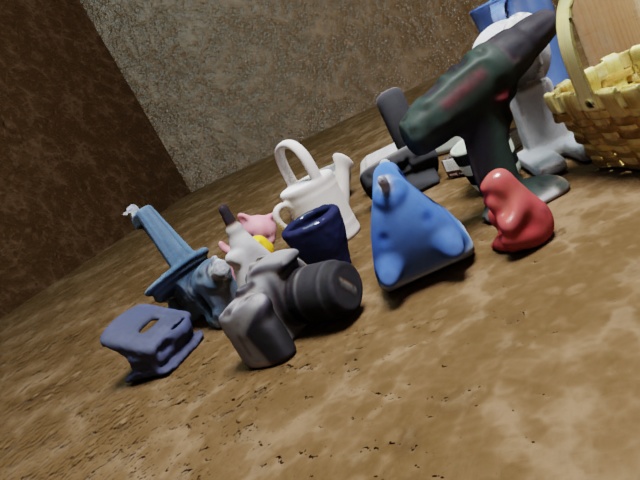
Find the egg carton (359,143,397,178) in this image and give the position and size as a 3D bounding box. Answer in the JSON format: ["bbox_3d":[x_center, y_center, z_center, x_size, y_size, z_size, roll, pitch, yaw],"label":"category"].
[{"bbox_3d":[0.153,-0.158,1.184,0.150,0.069,0.107,-25,15,11],"label":"egg carton"}]

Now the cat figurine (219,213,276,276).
[{"bbox_3d":[-0.122,0.005,1.026,0.127,0.118,0.067,-23,15,20],"label":"cat figurine"}]

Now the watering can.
[{"bbox_3d":[-0.013,-0.087,0.986,0.100,0.194,0.173,-15,19,40],"label":"watering can"}]

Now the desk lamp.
[{"bbox_3d":[0.303,-0.218,0.822,0.118,0.214,0.203,-25,15,11],"label":"desk lamp"}]

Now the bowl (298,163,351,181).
[{"bbox_3d":[0.004,-0.108,1.273,0.167,0.075,0.167,-26,14,8],"label":"bowl"}]

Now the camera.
[{"bbox_3d":[-0.030,0.066,0.675,0.136,0.101,0.143,-16,19,40],"label":"camera"}]

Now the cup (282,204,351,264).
[{"bbox_3d":[0.008,0.003,0.837,0.091,0.095,0.118,-21,16,25],"label":"cup"}]

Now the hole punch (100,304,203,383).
[{"bbox_3d":[-0.241,0.139,0.830,0.101,0.091,0.109,-20,16,29],"label":"hole punch"}]

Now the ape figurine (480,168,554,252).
[{"bbox_3d":[0.202,-0.034,0.613,0.076,0.092,0.078,-19,17,32],"label":"ape figurine"}]

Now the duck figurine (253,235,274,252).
[{"bbox_3d":[-0.087,0.033,0.924,0.078,0.086,0.104,-34,15,-22],"label":"duck figurine"}]

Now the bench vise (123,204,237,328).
[{"bbox_3d":[-0.208,0.027,0.897,0.206,0.220,0.122,-18,17,33],"label":"bench vise"}]

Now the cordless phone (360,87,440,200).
[{"bbox_3d":[0.124,-0.167,1.032,0.147,0.185,0.094,-28,14,-1],"label":"cordless phone"}]

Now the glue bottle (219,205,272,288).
[{"bbox_3d":[-0.089,0.031,0.760,0.078,0.173,0.037,-38,18,-35],"label":"glue bottle"}]

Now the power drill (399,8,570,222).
[{"bbox_3d":[0.222,-0.139,0.706,0.229,0.208,0.075,-28,14,-2],"label":"power drill"}]

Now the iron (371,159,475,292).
[{"bbox_3d":[0.103,-0.041,0.720,0.118,0.141,0.258,-25,15,11],"label":"iron"}]
